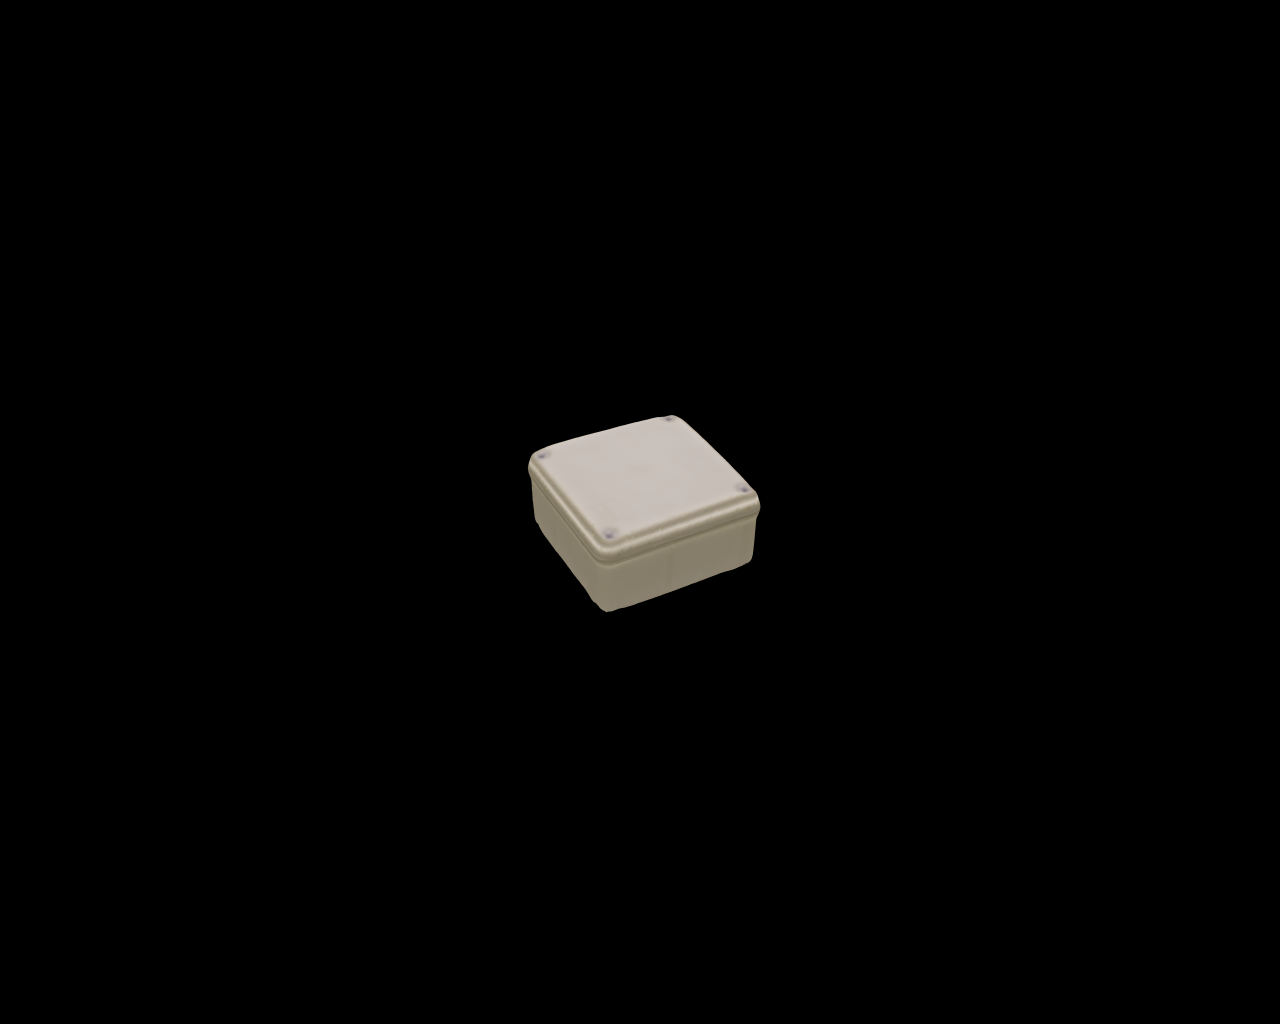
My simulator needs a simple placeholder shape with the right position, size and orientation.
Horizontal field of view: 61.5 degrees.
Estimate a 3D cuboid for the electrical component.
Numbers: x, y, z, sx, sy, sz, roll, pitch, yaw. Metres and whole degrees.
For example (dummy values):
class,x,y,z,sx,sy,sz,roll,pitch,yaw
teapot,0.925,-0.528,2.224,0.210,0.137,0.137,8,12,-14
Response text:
class,x,y,z,sx,sy,sz,roll,pitch,yaw
electrical component,0.001,-0.003,0.650,0.109,0.056,0.109,-17,40,-22
